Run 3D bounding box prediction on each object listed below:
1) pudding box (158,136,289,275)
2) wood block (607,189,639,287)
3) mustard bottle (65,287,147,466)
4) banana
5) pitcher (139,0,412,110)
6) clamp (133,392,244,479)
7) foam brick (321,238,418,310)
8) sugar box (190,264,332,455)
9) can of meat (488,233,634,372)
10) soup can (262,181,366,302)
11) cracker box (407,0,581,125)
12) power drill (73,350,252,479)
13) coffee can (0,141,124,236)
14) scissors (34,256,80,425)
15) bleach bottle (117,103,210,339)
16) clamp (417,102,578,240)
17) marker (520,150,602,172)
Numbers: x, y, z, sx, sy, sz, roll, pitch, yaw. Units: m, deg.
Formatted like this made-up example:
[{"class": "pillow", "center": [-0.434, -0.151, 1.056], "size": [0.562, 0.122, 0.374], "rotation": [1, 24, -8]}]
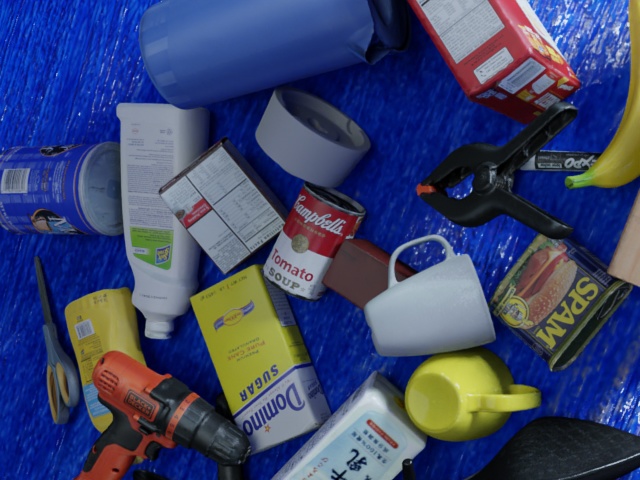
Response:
[{"class": "pudding box", "center": [-0.096, -0.034, 1.092], "size": [0.090, 0.039, 0.113], "rotation": [-37, 102, 11]}, {"class": "wood block", "center": [0.319, -0.053, 0.862], "size": [0.091, 0.090, 0.206], "rotation": [24, 101, 26]}, {"class": "mustard bottle", "center": [-0.227, 0.154, 1.181], "size": [0.096, 0.058, 0.191], "rotation": [-22, 78, 41]}, {"class": "banana", "center": [0.269, -0.123, 0.904], "size": [0.037, 0.069, 0.198], "rotation": [1, 70, 62]}, {"class": "pitcher", "center": [-0.045, -0.215, 1.010], "size": [0.243, 0.149, 0.145], "rotation": [-15, 106, 23]}, {"class": "clamp", "center": [-0.108, 0.288, 1.126], "size": [0.165, 0.036, 0.210], "rotation": [-37, 73, 28]}, {"class": "foam brick", "center": [0.052, 0.039, 1.032], "size": [0.078, 0.051, 0.053], "rotation": [34, 104, 25]}, {"class": "sugar box", "center": [-0.061, 0.122, 1.098], "size": [0.093, 0.048, 0.176], "rotation": [-28, 75, 26]}, {"class": "can of meat", "center": [0.209, 0.050, 0.941], "size": [0.084, 0.057, 0.102], "rotation": [43, 108, 26]}, {"class": "soup can", "center": [-0.007, 0.001, 1.057], "size": [0.069, 0.068, 0.102], "rotation": [34, 106, 25]}, {"class": "cracker box", "center": [0.126, -0.212, 0.930], "size": [0.072, 0.164, 0.214], "rotation": [-36, 73, 22]}, {"class": "power drill", "center": [-0.177, 0.230, 1.106], "size": [0.184, 0.057, 0.188], "rotation": [31, 108, 14]}, {"class": "coffee can", "center": [-0.283, -0.056, 1.193], "size": [0.141, 0.102, 0.103], "rotation": [0, 89, 29]}, {"class": "scissors", "center": [-0.305, 0.112, 1.234], "size": [0.096, 0.016, 0.202], "rotation": [-15, 81, 58]}, {"class": "bleach bottle", "center": [-0.174, -0.020, 1.155], "size": [0.103, 0.068, 0.251], "rotation": [6, 94, 30]}, {"class": "clamp", "center": [0.160, -0.044, 0.955], "size": [0.172, 0.039, 0.120], "rotation": [-21, 57, 45]}, {"class": "marker", "center": [0.237, -0.070, 0.948], "size": [0.121, 0.020, 0.020], "rotation": [4, 91, 29]}]
